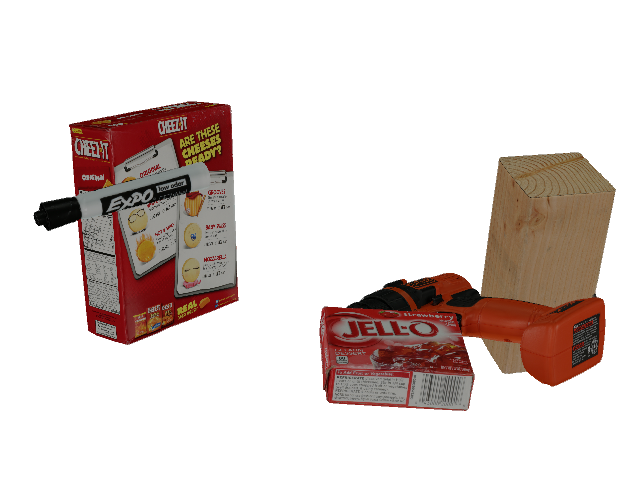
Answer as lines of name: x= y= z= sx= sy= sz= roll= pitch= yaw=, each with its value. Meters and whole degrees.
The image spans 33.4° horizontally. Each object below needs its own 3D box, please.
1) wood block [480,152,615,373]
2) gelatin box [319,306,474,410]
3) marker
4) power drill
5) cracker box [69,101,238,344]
wood block: x=0.224 y=0.024 z=1.087 sx=0.090 sy=0.206 sz=0.090 roll=-4 pitch=30 yaw=-11
gelatin box: x=0.045 y=0.071 z=0.661 sx=0.089 sy=0.030 sz=0.073 roll=4 pitch=25 yaw=-4
marker: x=-0.131 y=-0.030 z=0.710 sx=0.120 sy=0.020 sz=0.020 roll=-17 pitch=8 yaw=-26
power drill: x=0.121 y=0.070 z=0.872 sx=0.188 sy=0.057 sz=0.184 roll=10 pitch=16 yaw=38
cracker box: x=-0.163 y=-0.023 z=1.074 sx=0.072 sy=0.214 sz=0.163 roll=10 pitch=20 yaw=37
